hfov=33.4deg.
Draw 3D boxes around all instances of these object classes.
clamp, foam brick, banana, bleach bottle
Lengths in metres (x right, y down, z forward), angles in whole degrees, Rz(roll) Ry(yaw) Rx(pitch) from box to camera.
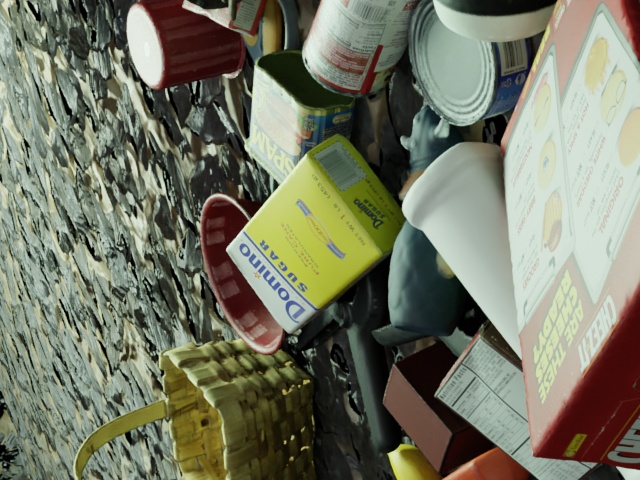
[{"bbox_3d":[0.093,0.032,0.771,0.172,0.039,0.120,10,112,52],"label":"clamp"},{"bbox_3d":[0.093,0.127,0.815,0.078,0.052,0.051,50,147,35],"label":"foam brick"},{"bbox_3d":[0.033,0.066,0.898,0.165,0.036,0.210,52,145,41],"label":"clamp"},{"bbox_3d":[0.102,0.255,0.903,0.070,0.037,0.198,153,98,-78],"label":"banana"},{"bbox_3d":[0.148,0.057,0.599,0.068,0.102,0.251,-49,55,30],"label":"bleach bottle"}]

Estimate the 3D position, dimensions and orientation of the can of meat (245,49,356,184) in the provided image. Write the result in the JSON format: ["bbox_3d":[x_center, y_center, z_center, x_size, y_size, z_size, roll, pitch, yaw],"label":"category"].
[{"bbox_3d":[-0.016,-0.096,0.868,0.102,0.057,0.084,46,142,39],"label":"can of meat"}]

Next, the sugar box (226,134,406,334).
[{"bbox_3d":[-0.006,0.001,0.826,0.093,0.048,0.176,53,144,7],"label":"sugar box"}]

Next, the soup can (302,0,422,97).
[{"bbox_3d":[0.033,-0.156,0.728,0.068,0.068,0.102,59,150,22],"label":"soup can"}]

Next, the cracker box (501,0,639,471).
[{"bbox_3d":[0.145,-0.027,0.497,0.164,0.072,0.213,104,171,-47],"label":"cracker box"}]

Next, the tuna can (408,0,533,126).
[{"bbox_3d":[0.095,-0.118,0.676,0.086,0.033,0.086,40,140,45],"label":"tuna can"}]

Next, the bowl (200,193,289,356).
[{"bbox_3d":[-0.053,0.026,1.013,0.162,0.055,0.162,40,140,45],"label":"bowl"}]

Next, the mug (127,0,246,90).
[{"bbox_3d":[-0.132,-0.189,0.993,0.117,0.081,0.093,23,126,55],"label":"mug"}]

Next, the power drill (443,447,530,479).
[{"bbox_3d":[0.159,0.239,0.759,0.188,0.057,0.185,63,152,15],"label":"power drill"}]

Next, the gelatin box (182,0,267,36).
[{"bbox_3d":[-0.075,-0.218,0.894,0.089,0.030,0.073,35,107,49],"label":"gelatin box"}]

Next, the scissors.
[{"bbox_3d":[-0.052,-0.140,0.948,0.096,0.016,0.202,53,147,34],"label":"scissors"}]

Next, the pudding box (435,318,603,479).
[{"bbox_3d":[0.139,0.106,0.694,0.113,0.039,0.090,40,146,12],"label":"pudding box"}]
